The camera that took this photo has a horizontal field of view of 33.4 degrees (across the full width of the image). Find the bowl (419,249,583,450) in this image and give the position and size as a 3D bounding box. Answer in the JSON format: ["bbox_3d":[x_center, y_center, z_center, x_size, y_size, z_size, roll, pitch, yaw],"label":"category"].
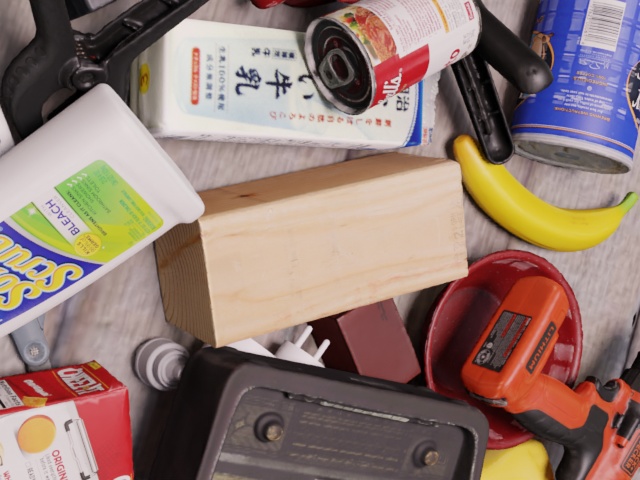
[{"bbox_3d":[0.137,0.086,0.872,0.161,0.055,0.162,-3,96,-29],"label":"bowl"}]

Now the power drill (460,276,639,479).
[{"bbox_3d":[0.212,0.111,0.851,0.187,0.057,0.184,41,74,-26],"label":"power drill"}]

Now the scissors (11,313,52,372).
[{"bbox_3d":[-0.178,0.056,0.712,0.096,0.016,0.201,-34,111,-12],"label":"scissors"}]

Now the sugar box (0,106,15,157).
[{"bbox_3d":[-0.276,-0.050,0.636,0.176,0.048,0.093,-25,106,-29],"label":"sugar box"}]

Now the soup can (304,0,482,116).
[{"bbox_3d":[0.049,-0.134,0.711,0.102,0.069,0.068,-31,109,-27],"label":"soup can"}]

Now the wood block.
[{"bbox_3d":[-0.005,0.000,0.763,0.205,0.091,0.090,-14,105,-28],"label":"wood block"}]

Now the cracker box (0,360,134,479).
[{"bbox_3d":[-0.226,0.176,0.661,0.213,0.072,0.164,-9,108,-29],"label":"cracker box"}]

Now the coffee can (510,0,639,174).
[{"bbox_3d":[0.217,-0.134,0.871,0.102,0.103,0.140,15,87,-30],"label":"coffee can"}]

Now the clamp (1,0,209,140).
[{"bbox_3d":[-0.151,-0.115,0.642,0.120,0.039,0.172,16,128,-39],"label":"clamp"}]

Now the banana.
[{"bbox_3d":[0.184,-0.030,0.900,0.197,0.037,0.069,15,83,-29],"label":"banana"}]

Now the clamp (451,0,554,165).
[{"bbox_3d":[0.103,-0.164,0.782,0.036,0.164,0.210,-26,84,-7],"label":"clamp"}]

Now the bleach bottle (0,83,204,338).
[{"bbox_3d":[-0.199,0.018,0.650,0.251,0.068,0.102,-38,129,-1],"label":"bleach bottle"}]

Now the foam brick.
[{"bbox_3d":[0.033,0.077,0.816,0.052,0.051,0.078,-30,108,-25],"label":"foam brick"}]

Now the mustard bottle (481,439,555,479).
[{"bbox_3d":[0.102,0.224,0.864,0.191,0.058,0.096,-8,98,-29],"label":"mustard bottle"}]

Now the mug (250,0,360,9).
[{"bbox_3d":[-0.004,-0.201,0.752,0.117,0.082,0.093,-48,114,-18],"label":"mug"}]
